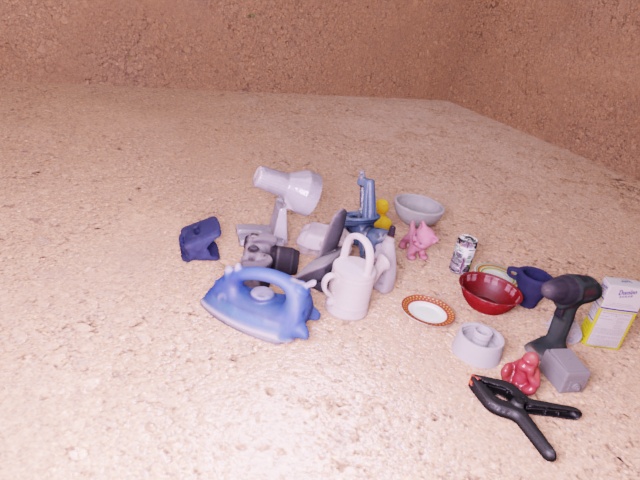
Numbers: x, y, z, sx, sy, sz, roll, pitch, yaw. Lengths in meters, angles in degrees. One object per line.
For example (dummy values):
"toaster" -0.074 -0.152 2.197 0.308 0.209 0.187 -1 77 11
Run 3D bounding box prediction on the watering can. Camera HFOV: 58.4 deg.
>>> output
"watering can" 0.080 0.072 1.285 0.100 0.194 0.173 24 29 25

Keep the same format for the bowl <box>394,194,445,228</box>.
"bowl" 0.311 -0.085 1.833 0.167 0.075 0.167 9 26 -4

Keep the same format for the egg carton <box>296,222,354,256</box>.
"egg carton" 0.014 0.006 1.539 0.150 0.069 0.107 12 26 3

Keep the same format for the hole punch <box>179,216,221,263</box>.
"hole punch" -0.296 -0.005 1.413 0.101 0.091 0.108 1 27 -20

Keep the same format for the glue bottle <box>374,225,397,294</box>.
"glue bottle" 0.159 0.042 1.403 0.037 0.173 0.077 -16 36 -42

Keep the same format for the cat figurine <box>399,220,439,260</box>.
"cat figurine" 0.281 -0.008 1.615 0.067 0.118 0.127 1 27 -19

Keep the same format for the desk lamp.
"desk lamp" -0.108 -0.092 1.523 0.204 0.213 0.117 1 27 -19

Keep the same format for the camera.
"camera" -0.118 0.044 1.371 0.137 0.101 0.143 8 26 -6

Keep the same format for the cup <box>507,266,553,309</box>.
"cup" 0.529 0.123 1.474 0.117 0.095 0.092 21 28 20

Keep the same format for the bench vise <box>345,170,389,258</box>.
"bench vise" 0.139 -0.067 1.562 0.206 0.220 0.122 26 30 28

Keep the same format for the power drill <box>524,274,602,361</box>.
"power drill" 0.528 0.165 1.257 0.230 0.208 0.075 -12 34 -39

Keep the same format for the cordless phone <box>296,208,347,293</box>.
"cordless phone" 0.012 0.019 1.377 0.094 0.185 0.148 18 27 14

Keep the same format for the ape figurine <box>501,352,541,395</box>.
"ape figurine" 0.409 0.263 1.145 0.076 0.092 0.077 -8 32 -34

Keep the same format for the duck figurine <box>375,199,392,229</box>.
"duck figurine" 0.188 -0.083 1.768 0.078 0.086 0.104 4 27 -14

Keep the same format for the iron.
"iron" -0.126 0.112 1.184 0.258 0.141 0.119 16 26 10
